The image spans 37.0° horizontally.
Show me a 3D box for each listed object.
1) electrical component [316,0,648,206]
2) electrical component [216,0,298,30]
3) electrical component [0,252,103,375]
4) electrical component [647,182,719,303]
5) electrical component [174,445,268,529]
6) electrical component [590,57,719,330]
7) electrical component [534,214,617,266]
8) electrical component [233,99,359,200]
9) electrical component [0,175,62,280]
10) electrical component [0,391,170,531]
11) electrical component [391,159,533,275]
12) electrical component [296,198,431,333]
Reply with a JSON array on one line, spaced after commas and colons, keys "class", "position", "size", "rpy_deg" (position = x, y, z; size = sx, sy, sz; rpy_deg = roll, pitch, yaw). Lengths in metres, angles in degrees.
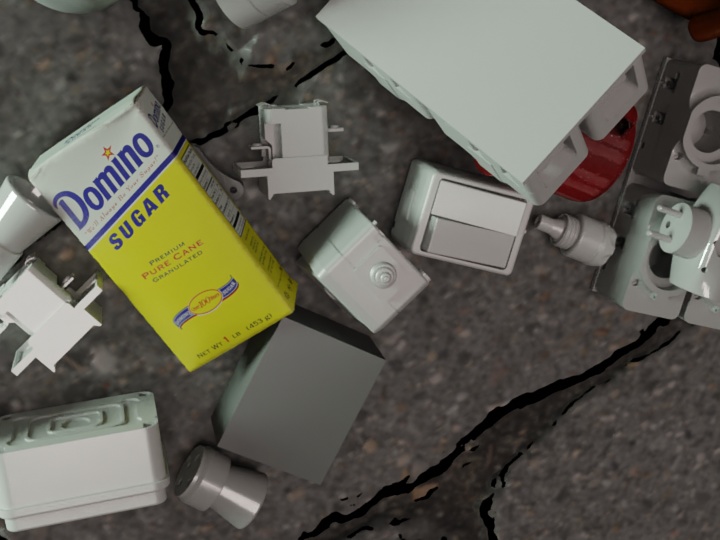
[{"class": "electrical component", "position": [0.078, -0.139, 0.689], "size": [0.105, 0.186, 0.060], "rpy_deg": [-48, 155, 2]}, {"class": "electrical component", "position": [-0.105, -0.214, 0.681], "size": [0.074, 0.052, 0.138], "rpy_deg": [-22, 115, 23]}, {"class": "electrical component", "position": [-0.213, 0.027, 0.725], "size": [0.081, 0.042, 0.064], "rpy_deg": [-45, 110, 0]}, {"class": "electrical component", "position": [0.240, -0.024, 0.761], "size": [0.079, 0.043, 0.077], "rpy_deg": [17, 100, -18]}, {"class": "electrical component", "position": [-0.102, 0.158, 0.789], "size": [0.055, 0.045, 0.045], "rpy_deg": [31, 96, -20]}, {"class": "electrical component", "position": [0.261, -0.055, 0.815], "size": [0.105, 0.060, 0.186], "rpy_deg": [12, 102, -17]}, {"class": "electrical component", "position": [0.160, -0.027, 0.811], "size": [0.061, 0.035, 0.035], "rpy_deg": [20, 99, -16]}, {"class": "electrical component", "position": [-0.045, -0.084, 0.738], "size": [0.081, 0.042, 0.063], "rpy_deg": [-6, 103, -13]}, {"class": "electrical component", "position": [-0.233, -0.024, 0.707], "size": [0.044, 0.044, 0.065], "rpy_deg": [40, 98, -21]}, {"class": "electrical component", "position": [-0.192, 0.130, 0.740], "size": [0.113, 0.078, 0.057], "rpy_deg": [-9, 105, -12]}, {"class": "electrical component", "position": [0.080, -0.036, 0.773], "size": [0.096, 0.061, 0.061], "rpy_deg": [13, 102, -17]}, {"class": "electrical component", "position": [0.000, 0.000, 0.743], "size": [0.061, 0.096, 0.061], "rpy_deg": [-44, 110, 1]}]
